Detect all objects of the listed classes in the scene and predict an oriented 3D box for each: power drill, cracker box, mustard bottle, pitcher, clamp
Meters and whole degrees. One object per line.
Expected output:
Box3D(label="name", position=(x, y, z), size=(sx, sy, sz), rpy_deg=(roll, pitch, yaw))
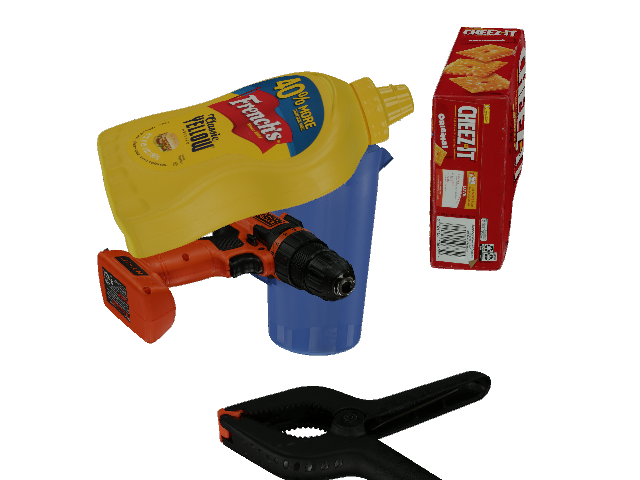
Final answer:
Box3D(label="power drill", position=(-0.086, 0.029, 0.938), size=(0.187, 0.057, 0.185), rpy_deg=(-17, 27, -31))
Box3D(label="cracker box", position=(0.150, -0.091, 0.991), size=(0.072, 0.164, 0.213), rpy_deg=(4, 27, 13))
Box3D(label="mustard bottle", position=(-0.035, -0.057, 0.650), size=(0.191, 0.058, 0.096), rpy_deg=(-18, 43, -4))
Box3D(label="pitcher", position=(-0.013, 0.002, 1.203), size=(0.149, 0.243, 0.144), rpy_deg=(10, 18, 23))
Box3D(label="clamp", position=(0.029, 0.140, 0.797), size=(0.210, 0.036, 0.164), rpy_deg=(6, 29, 15))
